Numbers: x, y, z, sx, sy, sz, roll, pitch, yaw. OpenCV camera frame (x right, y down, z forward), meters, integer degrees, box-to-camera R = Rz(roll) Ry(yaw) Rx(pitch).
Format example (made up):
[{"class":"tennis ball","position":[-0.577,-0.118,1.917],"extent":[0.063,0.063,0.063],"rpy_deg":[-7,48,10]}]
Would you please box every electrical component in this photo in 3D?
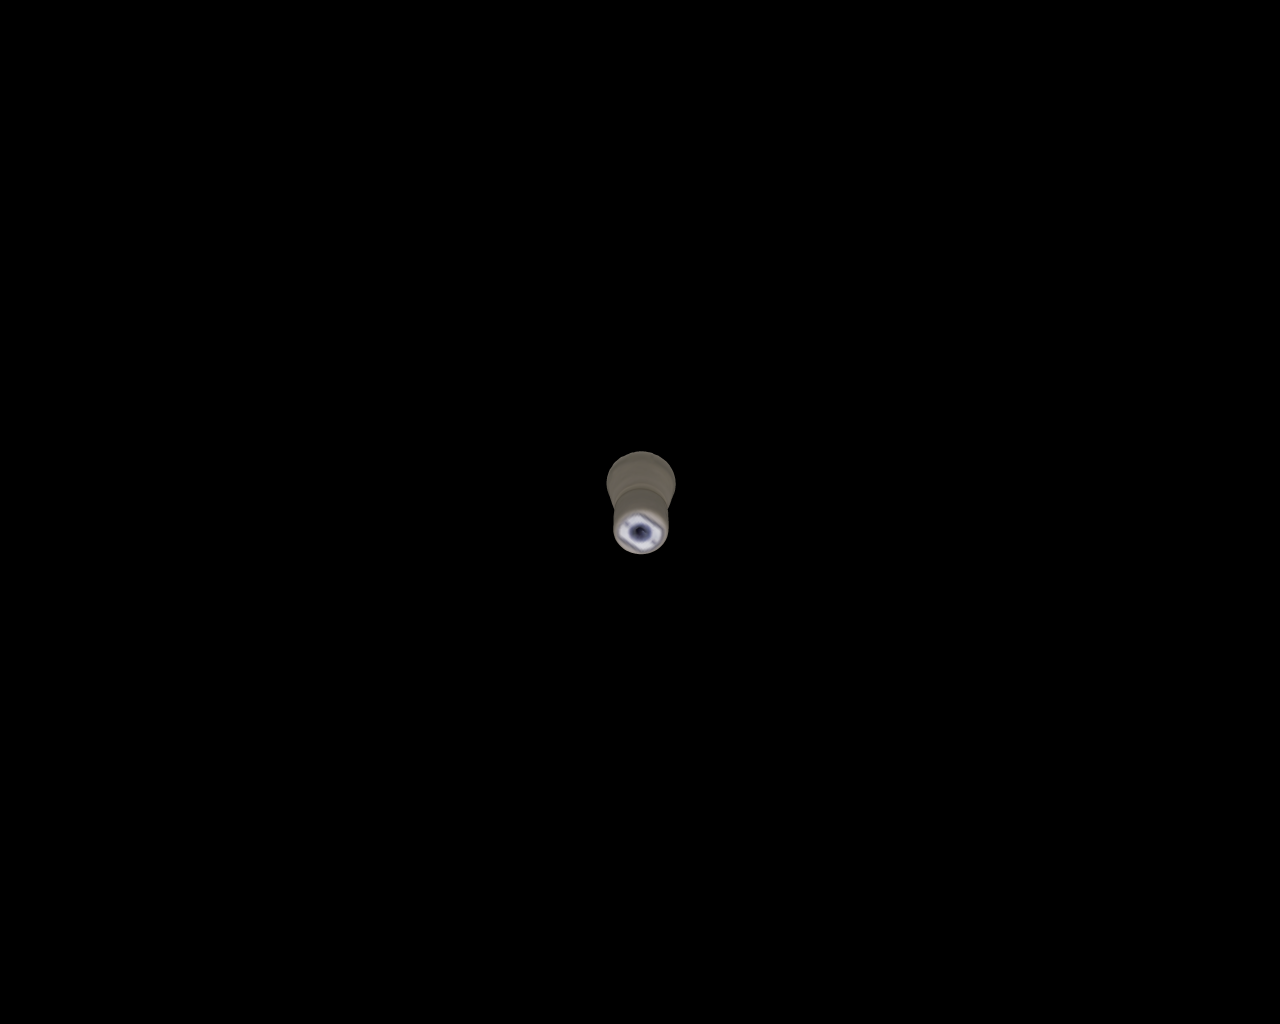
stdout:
[{"class":"electrical component","position":[0.001,-0.003,0.650],"extent":[0.044,0.044,0.065],"rpy_deg":[0,31,0]}]
